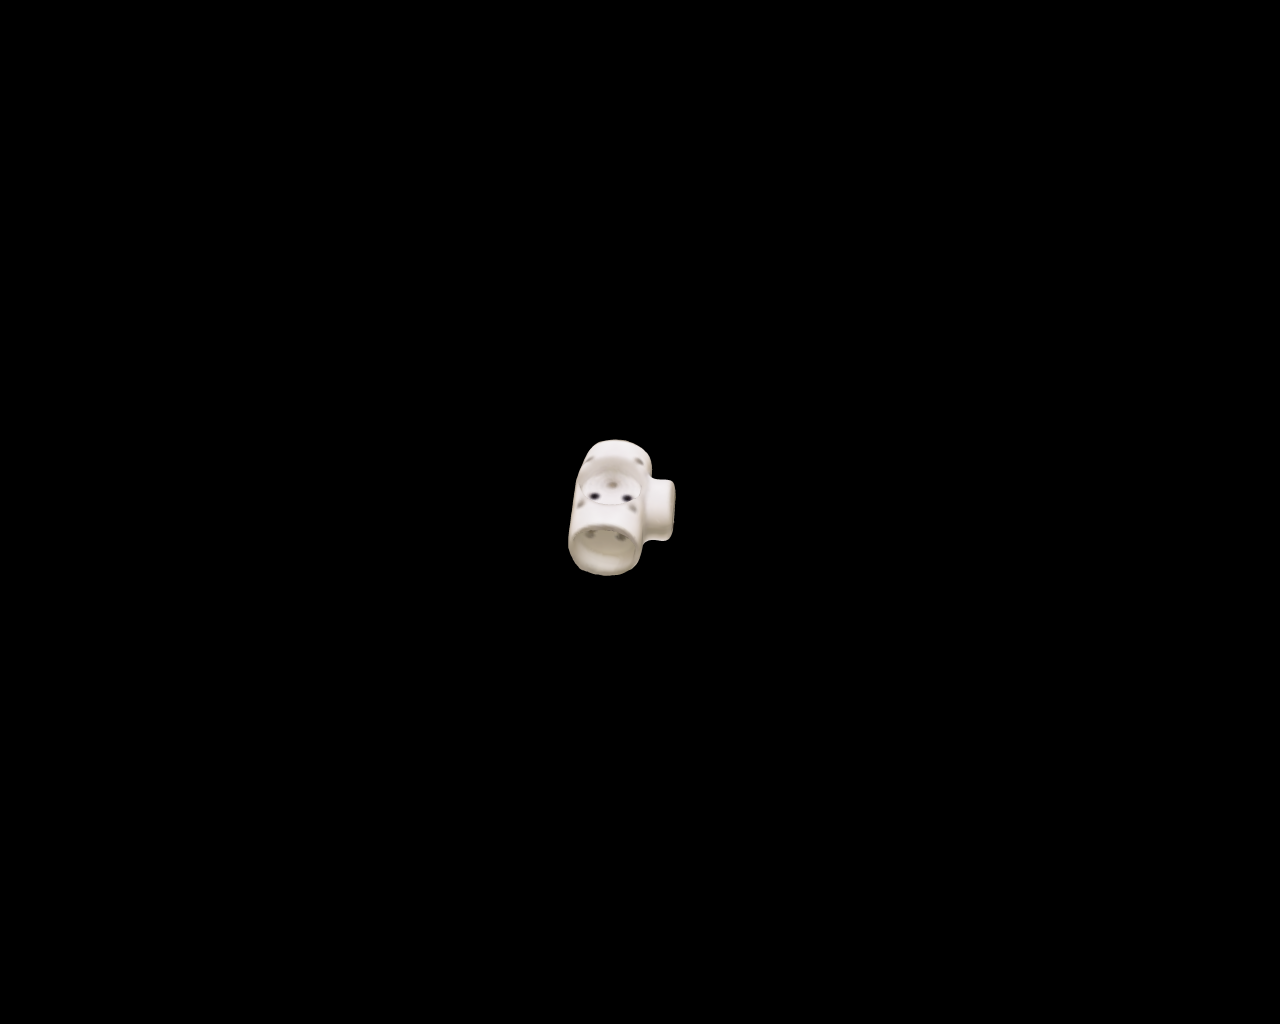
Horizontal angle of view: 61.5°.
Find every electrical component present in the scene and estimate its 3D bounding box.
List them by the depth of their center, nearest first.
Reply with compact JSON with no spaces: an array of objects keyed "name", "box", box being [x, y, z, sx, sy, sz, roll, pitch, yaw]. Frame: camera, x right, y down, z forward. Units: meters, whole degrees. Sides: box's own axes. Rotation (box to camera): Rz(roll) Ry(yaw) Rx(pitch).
[{"name":"electrical component","box":[0.001,-0.003,0.650,0.079,0.044,0.077,4,44,4]}]
